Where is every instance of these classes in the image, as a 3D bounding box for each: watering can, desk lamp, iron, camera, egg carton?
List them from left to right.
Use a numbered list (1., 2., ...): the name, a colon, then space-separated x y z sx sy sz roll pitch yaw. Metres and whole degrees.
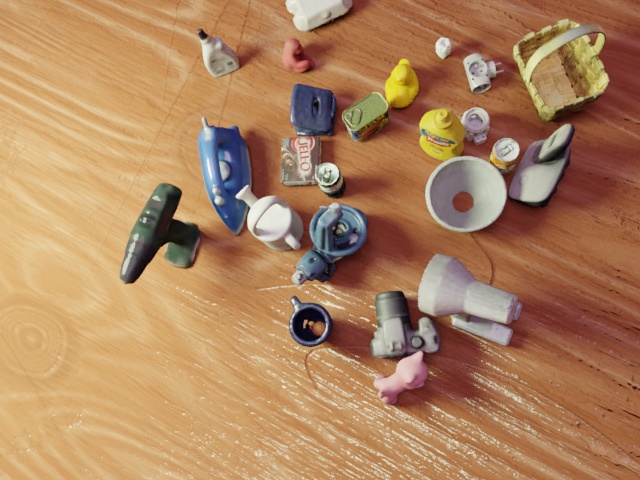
1. iron: -0.225 -0.148 1.301 0.118 0.141 0.258 -13 76 8
2. watering can: -0.110 -0.046 1.232 0.172 0.194 0.101 22 83 14
3. egg carton: -0.002 -0.573 1.387 0.150 0.069 0.107 -26 75 4
4. camera: 0.170 0.173 1.185 0.143 0.101 0.137 -10 77 8
5. desk lamp: 0.297 0.118 1.115 0.203 0.214 0.118 20 83 14

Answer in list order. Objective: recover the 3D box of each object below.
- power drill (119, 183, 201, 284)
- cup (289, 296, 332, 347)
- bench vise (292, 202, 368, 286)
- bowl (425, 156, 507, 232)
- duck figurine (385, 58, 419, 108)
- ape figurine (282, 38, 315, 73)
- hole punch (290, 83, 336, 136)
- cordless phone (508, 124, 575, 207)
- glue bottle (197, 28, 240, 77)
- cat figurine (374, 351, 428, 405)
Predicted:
1. power drill: -0.344 -0.001 1.257 0.075 0.208 0.230 13 81 13
2. cup: -0.020 0.173 1.222 0.091 0.095 0.117 -37 75 1
3. bench vise: 0.022 0.009 1.184 0.121 0.220 0.207 21 83 14
4. bowl: 0.310 -0.091 1.228 0.167 0.075 0.167 -2 78 10
5. duck figurine: 0.185 -0.360 1.300 0.077 0.086 0.105 13 81 13
6. ape figurine: -0.058 -0.444 1.358 0.076 0.092 0.078 -8 77 9
7. hole punch: -0.014 -0.302 1.321 0.101 0.091 0.109 2 79 11
8. cordless phone: 0.454 -0.152 1.157 0.094 0.185 0.148 22 83 14
9. glue bottle: -0.250 -0.448 1.352 0.078 0.173 0.037 -19 75 6
10. cat figurine: 0.167 0.280 1.154 0.128 0.118 0.067 -35 74 2
